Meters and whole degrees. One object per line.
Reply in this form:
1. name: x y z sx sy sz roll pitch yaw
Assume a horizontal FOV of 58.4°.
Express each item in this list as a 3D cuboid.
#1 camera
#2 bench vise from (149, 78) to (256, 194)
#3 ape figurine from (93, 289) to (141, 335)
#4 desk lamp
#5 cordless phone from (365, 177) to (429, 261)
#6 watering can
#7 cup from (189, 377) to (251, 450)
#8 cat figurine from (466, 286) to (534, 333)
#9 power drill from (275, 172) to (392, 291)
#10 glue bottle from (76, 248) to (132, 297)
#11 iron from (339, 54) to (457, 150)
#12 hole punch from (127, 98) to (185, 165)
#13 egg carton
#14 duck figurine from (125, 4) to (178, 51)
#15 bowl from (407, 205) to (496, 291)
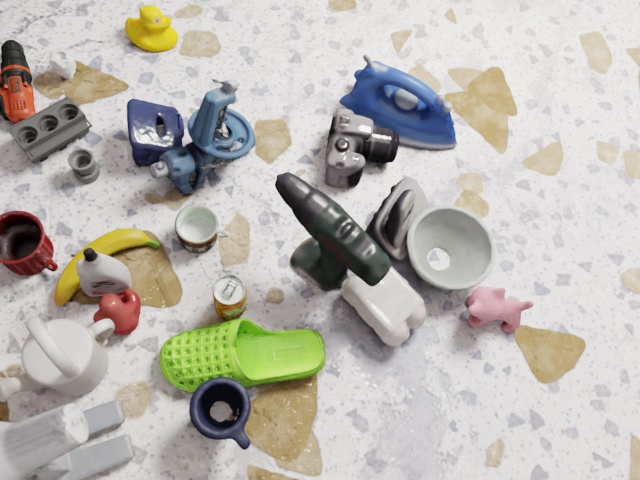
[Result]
1. camera: 0.083 -0.181 1.110 0.137 0.101 0.143 8 67 -5
2. bench vise: -0.194 -0.174 0.999 0.121 0.219 0.208 33 67 6
3. ape figurine: -0.331 0.113 0.931 0.078 0.092 0.076 -19 72 -15
4. desk lamp: -0.384 0.285 0.787 0.203 0.213 0.118 -19 72 -15
5. cordless phone: 0.155 -0.058 1.025 0.094 0.185 0.148 27 67 3
6. watering can: -0.387 0.174 0.842 0.101 0.194 0.173 30 67 4
7. cup: -0.146 0.276 0.892 0.092 0.095 0.117 -35 77 -20
8. cat figurine: 0.313 0.116 1.015 0.128 0.117 0.067 5 67 -7
9. power drill: 0.009 0.003 0.965 0.229 0.208 0.076 37 68 7
10. glue bottle: -0.351 0.048 0.910 0.078 0.173 0.037 -12 70 -13
11. iron: 0.177 -0.276 1.141 0.258 0.141 0.119 24 67 2
12. hole punch: -0.304 -0.205 1.064 0.101 0.091 0.108 -7 69 -11
13. egg carton: 0.114 0.109 1.014 0.107 0.069 0.150 -39 79 -21
14. duck figurine: -0.343 -0.437 1.156 0.104 0.086 0.077 11 67 -4
15. bowl: 0.234 0.023 1.064 0.167 0.074 0.167 3 68 -7
